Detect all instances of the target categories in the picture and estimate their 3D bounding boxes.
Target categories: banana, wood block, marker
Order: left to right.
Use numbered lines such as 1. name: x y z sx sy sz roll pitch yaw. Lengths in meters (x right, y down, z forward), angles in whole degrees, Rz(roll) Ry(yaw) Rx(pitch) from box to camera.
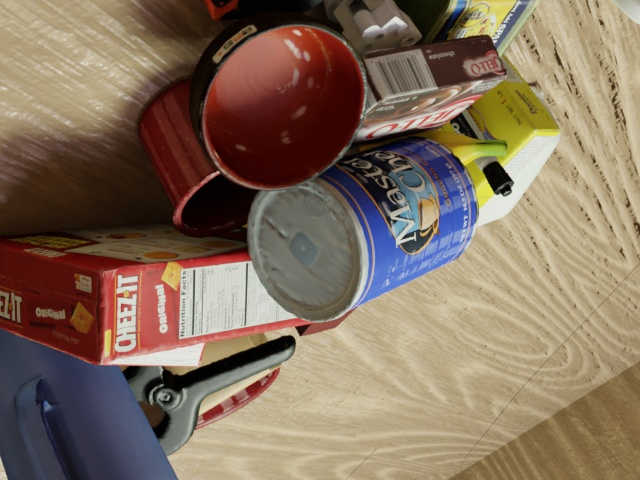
1. wood block: -0.151 0.141 1.045 0.206 0.090 0.091 -31 175 4
2. banana: 0.071 -0.069 0.869 0.069 0.037 0.198 9 -178 -24
3. marker: 0.126 -0.086 0.890 0.020 0.121 0.020 -24 156 -11

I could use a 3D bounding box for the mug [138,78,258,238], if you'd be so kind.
1. mug: -0.066 -0.067 0.751 0.117 0.081 0.093 -28 158 -4

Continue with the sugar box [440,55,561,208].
1. sugar box: 0.120 -0.074 0.946 0.048 0.093 0.176 -3 145 -47

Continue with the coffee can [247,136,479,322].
1. coffee can: 0.032 -0.011 0.757 0.140 0.103 0.103 -21 158 -46

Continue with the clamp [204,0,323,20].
1. clamp: 0.007 -0.187 0.646 0.171 0.039 0.120 -23 145 -11

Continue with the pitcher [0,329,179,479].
1. pitcher: -0.200 0.165 0.864 0.144 0.243 0.149 -8 149 -42

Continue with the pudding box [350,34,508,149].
1. pudding box: 0.059 -0.100 0.737 0.113 0.039 0.090 -13 167 -31

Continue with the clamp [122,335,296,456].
1. clamp: -0.130 0.134 0.967 0.164 0.036 0.210 24 105 -16

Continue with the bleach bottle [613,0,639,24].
1. bleach bottle: 0.332 -0.277 0.821 0.102 0.068 0.251 -9 147 -41

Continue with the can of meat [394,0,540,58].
1. can of meat: 0.098 -0.164 0.779 0.083 0.057 0.102 -11 150 -33

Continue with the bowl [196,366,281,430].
1. bowl: -0.127 0.153 1.173 0.162 0.055 0.162 -25 157 -12

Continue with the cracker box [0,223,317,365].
1. cracker box: -0.120 0.032 0.795 0.164 0.072 0.213 9 -169 44

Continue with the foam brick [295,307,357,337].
1. foam brick: -0.007 0.049 1.070 0.051 0.078 0.053 -10 151 -42

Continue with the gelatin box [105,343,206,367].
1. gelatin box: -0.147 0.073 0.872 0.089 0.073 0.030 4 115 -31
